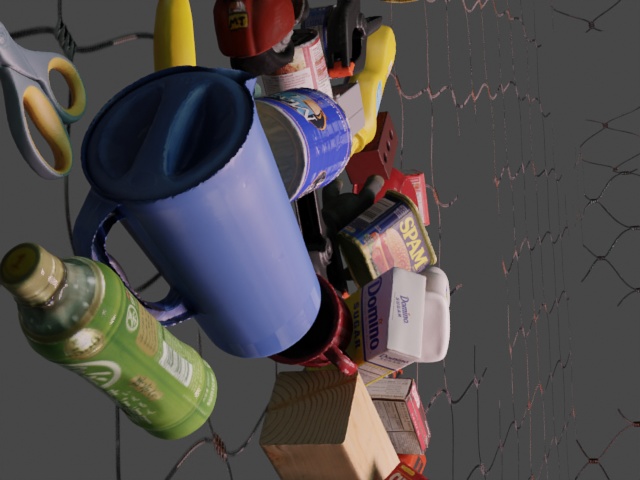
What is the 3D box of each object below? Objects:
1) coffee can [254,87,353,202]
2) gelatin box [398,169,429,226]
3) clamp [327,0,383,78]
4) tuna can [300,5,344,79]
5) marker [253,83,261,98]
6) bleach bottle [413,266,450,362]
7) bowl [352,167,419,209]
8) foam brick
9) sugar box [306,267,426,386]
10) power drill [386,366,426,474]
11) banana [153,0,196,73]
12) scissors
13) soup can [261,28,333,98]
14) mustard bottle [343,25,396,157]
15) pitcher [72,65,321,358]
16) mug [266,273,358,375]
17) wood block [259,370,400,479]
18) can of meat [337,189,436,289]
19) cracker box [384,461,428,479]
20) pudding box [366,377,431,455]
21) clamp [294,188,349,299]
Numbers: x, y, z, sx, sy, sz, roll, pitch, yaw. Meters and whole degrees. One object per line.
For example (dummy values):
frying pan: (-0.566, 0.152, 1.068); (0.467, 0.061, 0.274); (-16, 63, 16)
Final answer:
coffee can: (-0.038, -0.086, 0.997); (0.140, 0.103, 0.103); (-33, 117, -67)
gelatin box: (0.130, -0.060, 1.507); (0.089, 0.030, 0.073); (-119, -158, -81)
clamp: (0.040, -0.242, 1.227); (0.120, 0.039, 0.171); (50, 43, -48)
tuna can: (0.008, -0.230, 1.246); (0.086, 0.034, 0.086); (-4, 90, -69)
marker: (-0.087, -0.142, 0.996); (0.121, 0.020, 0.020); (-13, 98, -69)
bleach bottle: (0.153, 0.086, 1.505); (0.250, 0.068, 0.102); (-58, 147, -73)
bowl: (0.093, -0.033, 1.407); (0.162, 0.055, 0.162); (-4, 90, -69)
foam brick: (0.063, -0.117, 1.345); (0.078, 0.051, 0.053); (-74, 152, -41)
sugar box: (0.043, 0.101, 1.106); (0.048, 0.176, 0.093); (18, 59, -20)
power drill: (0.083, 0.222, 1.329); (0.184, 0.057, 0.187); (-43, 126, -65)
banana: (-0.117, -0.118, 0.896); (0.069, 0.037, 0.198); (-91, 174, -77)
scissors: (-0.201, -0.134, 0.697); (0.096, 0.016, 0.202); (-68, 148, -52)
soup can: (-0.024, -0.158, 1.100); (0.068, 0.069, 0.102); (-60, 141, -56)
mustard bottle: (0.048, -0.171, 1.294); (0.096, 0.058, 0.191); (106, -1, -50)
pitcher: (-0.087, -0.003, 0.843); (0.242, 0.149, 0.145); (67, 13, -49)
mug: (-0.006, 0.089, 1.048); (0.093, 0.117, 0.081); (-49, 159, 0)
wood block: (0.020, 0.232, 1.113); (0.206, 0.091, 0.090); (66, 28, -42)
can of meat: (0.073, 0.008, 1.201); (0.083, 0.058, 0.102); (-37, 127, -19)
cracker box: (0.055, 0.355, 1.068); (0.213, 0.072, 0.164); (-42, 135, -20)
pudding box: (0.059, 0.195, 1.192); (0.039, 0.114, 0.090); (-64, 144, -48)
clamp: (-0.008, 0.001, 1.157); (0.210, 0.036, 0.164); (58, 33, -55)
